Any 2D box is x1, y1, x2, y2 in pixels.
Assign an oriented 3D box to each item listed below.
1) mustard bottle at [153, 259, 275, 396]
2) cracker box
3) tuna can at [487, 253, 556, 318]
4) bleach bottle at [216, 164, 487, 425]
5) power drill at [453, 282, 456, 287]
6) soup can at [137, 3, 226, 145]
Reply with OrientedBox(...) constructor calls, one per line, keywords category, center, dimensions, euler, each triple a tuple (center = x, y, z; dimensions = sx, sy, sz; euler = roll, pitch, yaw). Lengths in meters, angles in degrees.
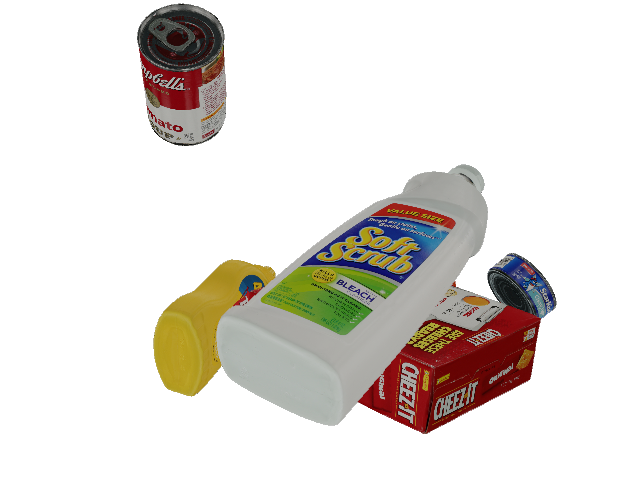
OrientedBox(category="mustard bottle", center=(-0.098, 0.074, 1.104), dimensions=(0.058, 0.096, 0.191), euler=(12, 29, 22))
OrientedBox(category="cracker box", center=(0.064, 0.087, 0.972), dimensions=(0.214, 0.072, 0.163), euler=(20, 25, 39))
OrientedBox(category="tuna can", center=(0.240, 0.059, 1.280), dimensions=(0.033, 0.086, 0.086), euler=(-37, 11, -15))
OrientedBox(category="bleach bottle", center=(0.040, 0.018, 0.755), dimensions=(0.103, 0.068, 0.250), euler=(23, 45, 24))
OrientedBox(category="power drill", center=(0.063, 0.064, 1.242), dimensions=(0.187, 0.057, 0.184), euler=(1, 28, 4))
OrientedBox(category="soup can", center=(-0.112, -0.133, 0.872), dimensions=(0.068, 0.068, 0.102), euler=(0, -31, -4))
